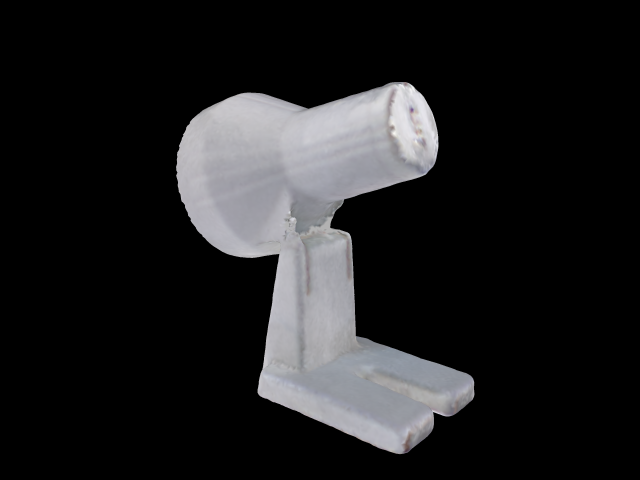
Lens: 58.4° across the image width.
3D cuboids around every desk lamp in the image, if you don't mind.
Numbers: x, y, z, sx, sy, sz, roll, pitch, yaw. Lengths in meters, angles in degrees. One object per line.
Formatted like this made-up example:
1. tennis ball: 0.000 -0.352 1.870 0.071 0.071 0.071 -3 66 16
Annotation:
1. desk lamp: 0.004 0.001 0.400 0.202 0.213 0.118 11 17 38
